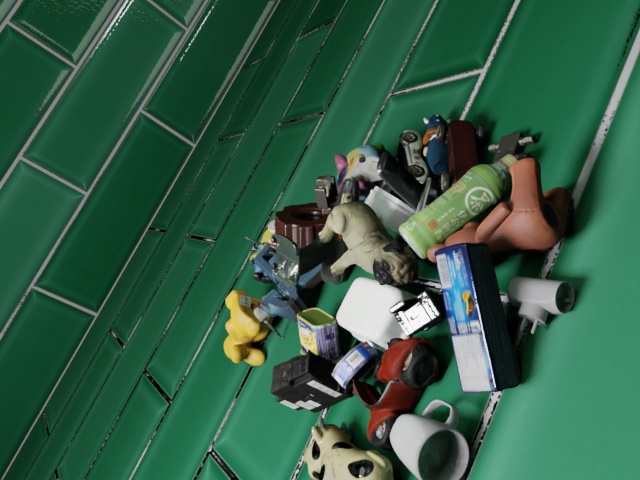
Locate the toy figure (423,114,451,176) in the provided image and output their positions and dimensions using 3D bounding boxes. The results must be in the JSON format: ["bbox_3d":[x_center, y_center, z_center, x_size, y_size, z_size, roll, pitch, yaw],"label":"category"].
[{"bbox_3d":[0.241,-0.198,1.100,0.058,0.064,0.154,-47,29,41],"label":"toy figure"}]

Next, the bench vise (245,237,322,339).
[{"bbox_3d":[-0.089,0.082,1.250,0.223,0.128,0.241,-50,46,-2],"label":"bench vise"}]

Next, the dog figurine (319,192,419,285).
[{"bbox_3d":[0.100,-0.006,0.978,0.121,0.172,0.191,-24,10,-28],"label":"dog figurine"}]

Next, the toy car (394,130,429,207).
[{"bbox_3d":[0.192,-0.153,1.124,0.073,0.056,0.202,100,172,-45],"label":"toy car"}]

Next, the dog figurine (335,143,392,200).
[{"bbox_3d":[0.092,-0.161,1.227,0.219,0.108,0.191,-100,20,-55],"label":"dog figurine"}]

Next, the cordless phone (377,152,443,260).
[{"bbox_3d":[0.159,-0.062,0.965,0.089,0.184,0.146,-8,54,49],"label":"cordless phone"}]

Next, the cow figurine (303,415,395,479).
[{"bbox_3d":[0.038,0.352,0.841,0.195,0.085,0.127,-14,56,55],"label":"cow figurine"}]

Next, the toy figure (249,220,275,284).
[{"bbox_3d":[-0.133,0.028,1.437,0.089,0.082,0.180,-11,55,51],"label":"toy figure"}]

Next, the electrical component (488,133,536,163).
[{"bbox_3d":[0.337,-0.157,0.955,0.094,0.021,0.063,-1,61,56],"label":"electrical component"}]

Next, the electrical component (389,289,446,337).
[{"bbox_3d":[0.159,0.114,0.853,0.075,0.119,0.048,-40,69,25],"label":"electrical component"}]

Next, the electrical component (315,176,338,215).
[{"bbox_3d":[0.021,-0.099,1.197,0.045,0.102,0.078,10,35,26],"label":"electrical component"}]

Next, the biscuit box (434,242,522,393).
[{"bbox_3d":[0.217,0.105,0.746,0.059,0.063,0.202,-22,73,48],"label":"biscuit box"}]

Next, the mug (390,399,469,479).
[{"bbox_3d":[0.148,0.274,0.754,0.107,0.081,0.109,-1,66,68],"label":"mug"}]

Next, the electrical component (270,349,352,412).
[{"bbox_3d":[-0.023,0.265,0.991,0.134,0.114,0.058,-33,34,35],"label":"electrical component"}]

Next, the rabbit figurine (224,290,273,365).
[{"bbox_3d":[-0.176,0.230,1.296,0.173,0.122,0.162,-58,35,28],"label":"rabbit figurine"}]

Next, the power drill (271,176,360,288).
[{"bbox_3d":[-0.002,-0.003,1.091,0.086,0.207,0.231,22,122,33],"label":"power drill"}]

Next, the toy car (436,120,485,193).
[{"bbox_3d":[0.266,-0.149,0.998,0.053,0.089,0.202,92,-177,-52],"label":"toy car"}]

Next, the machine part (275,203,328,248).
[{"bbox_3d":[-0.022,-0.039,1.250,0.179,0.179,0.056,-134,38,-61],"label":"machine part"}]

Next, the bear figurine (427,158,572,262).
[{"bbox_3d":[0.270,-0.015,0.824,0.196,0.120,0.132,-30,35,49],"label":"bear figurine"}]

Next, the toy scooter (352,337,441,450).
[{"bbox_3d":[0.110,0.230,0.866,0.184,0.075,0.135,-64,27,-3],"label":"toy scooter"}]
